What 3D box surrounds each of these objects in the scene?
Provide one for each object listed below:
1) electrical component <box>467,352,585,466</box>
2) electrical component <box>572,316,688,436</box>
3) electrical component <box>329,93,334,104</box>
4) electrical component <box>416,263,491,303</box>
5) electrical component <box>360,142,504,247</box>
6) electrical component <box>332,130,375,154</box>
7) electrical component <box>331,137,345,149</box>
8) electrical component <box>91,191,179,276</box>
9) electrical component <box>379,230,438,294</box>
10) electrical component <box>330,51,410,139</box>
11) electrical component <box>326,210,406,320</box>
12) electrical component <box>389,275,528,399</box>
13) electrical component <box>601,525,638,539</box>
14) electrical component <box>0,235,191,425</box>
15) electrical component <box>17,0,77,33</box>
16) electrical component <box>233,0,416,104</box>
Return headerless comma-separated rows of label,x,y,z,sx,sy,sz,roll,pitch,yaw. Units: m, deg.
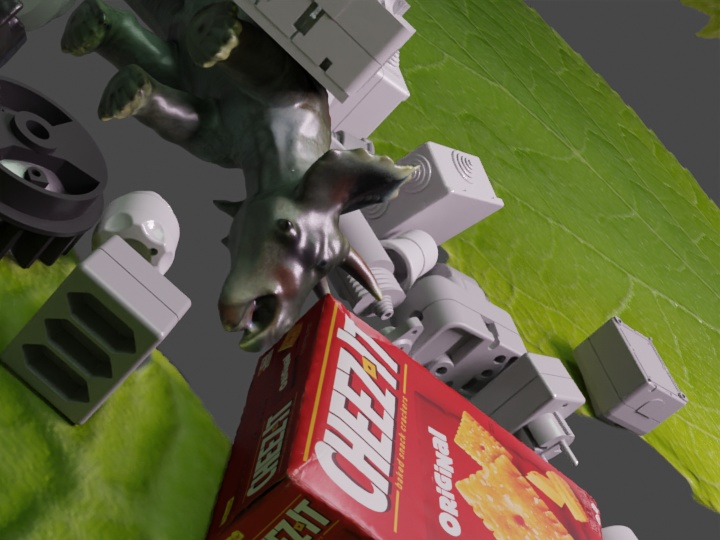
electrical component,0.122,0.108,0.740,0.047,0.066,0.076,15,38,-50
electrical component,0.233,0.092,0.957,0.062,0.061,0.096,28,29,-36
electrical component,-0.055,-0.161,0.866,0.051,0.080,0.080,28,28,-46
electrical component,0.078,0.024,0.834,0.078,0.040,0.040,27,30,-38
electrical component,0.051,-0.055,0.848,0.100,0.100,0.048,7,57,-56
electrical component,-0.023,-0.092,0.853,0.062,0.048,0.048,25,30,-23
electrical component,-0.035,-0.072,0.794,0.055,0.047,0.055,37,25,-20
electrical component,-0.119,-0.022,0.579,0.043,0.043,0.062,37,23,-19
electrical component,0.031,-0.007,0.795,0.044,0.044,0.065,49,29,6
electrical component,-0.006,-0.157,0.918,0.061,0.096,0.061,30,28,-32
electrical component,0.000,0.000,0.740,0.043,0.043,0.081,12,40,-52
electrical component,0.070,0.047,0.768,0.095,0.054,0.059,28,29,-36
electrical component,0.161,0.195,0.680,0.055,0.055,0.047,25,27,-40
electrical component,-0.113,0.019,0.492,0.047,0.066,0.076,43,23,-7
electrical component,-0.208,-0.186,0.653,0.080,0.080,0.051,42,18,-8
electrical component,-0.015,-0.157,0.641,0.089,0.061,0.150,43,12,-6
